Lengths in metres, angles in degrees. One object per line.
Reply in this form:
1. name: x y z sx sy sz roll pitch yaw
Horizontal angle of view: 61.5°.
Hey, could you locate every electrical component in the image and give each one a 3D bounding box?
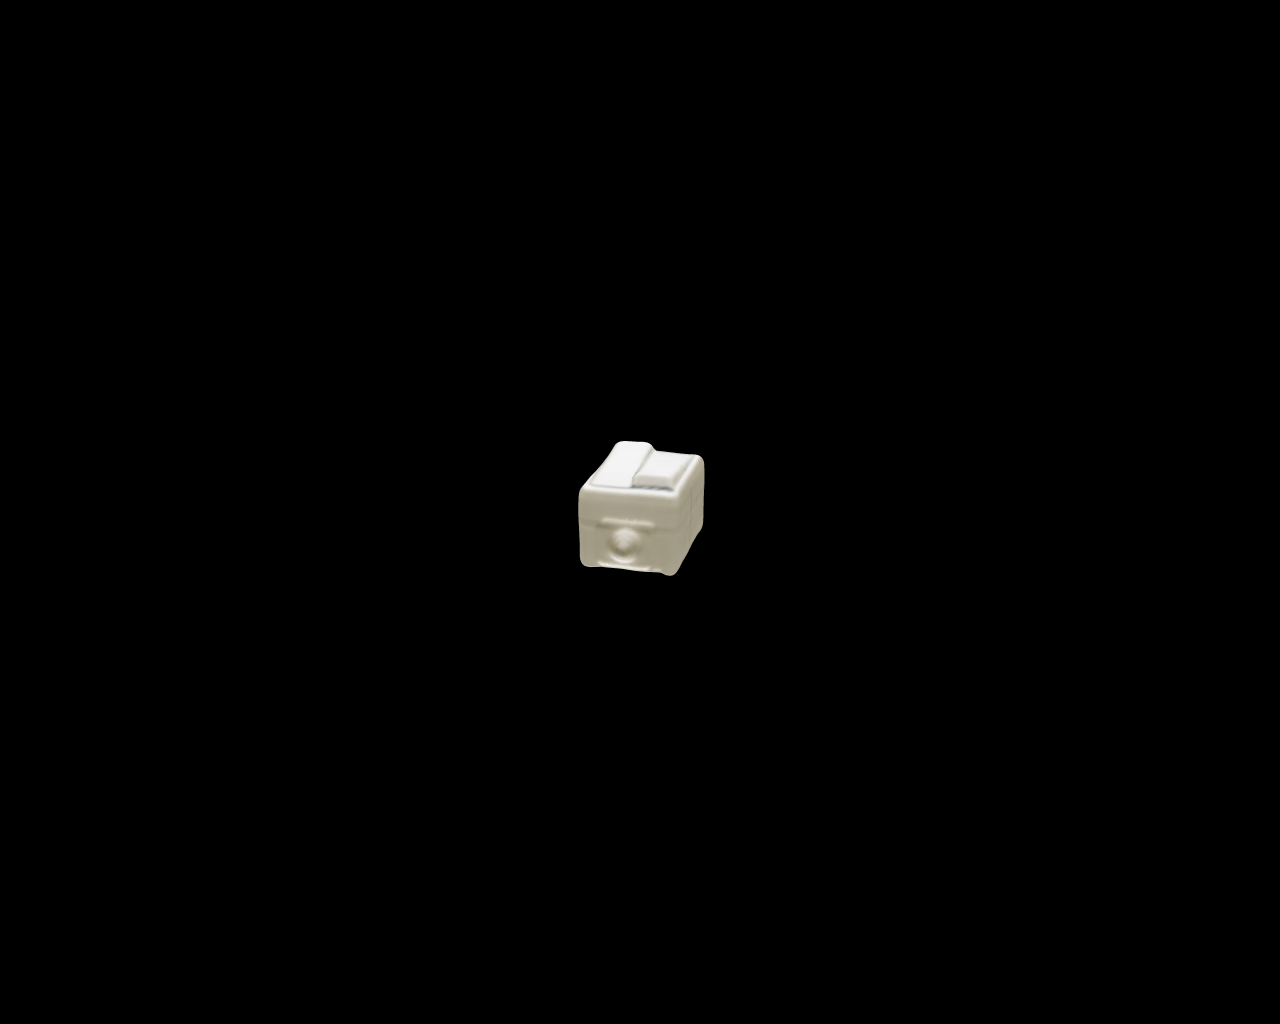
1. electrical component: 0.001 -0.003 0.650 0.062 0.061 0.096 6 23 14
